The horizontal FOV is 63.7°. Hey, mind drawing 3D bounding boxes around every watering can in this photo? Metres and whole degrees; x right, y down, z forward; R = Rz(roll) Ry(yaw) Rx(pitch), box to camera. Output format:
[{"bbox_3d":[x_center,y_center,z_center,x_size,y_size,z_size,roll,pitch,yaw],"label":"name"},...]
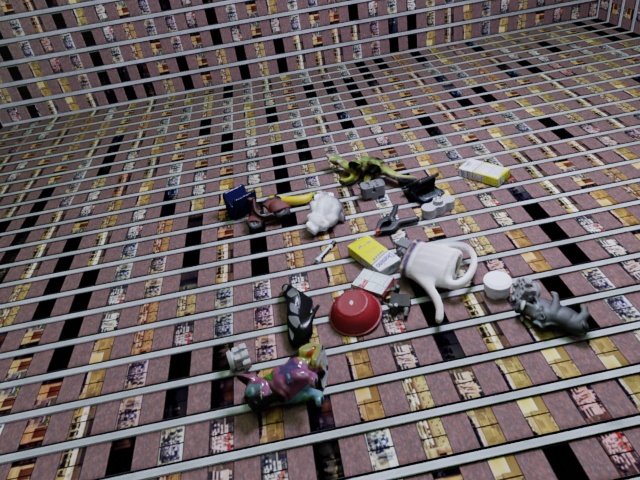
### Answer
[{"bbox_3d":[0.343,0.103,1.570,0.225,0.101,0.354,14,42,30],"label":"watering can"}]

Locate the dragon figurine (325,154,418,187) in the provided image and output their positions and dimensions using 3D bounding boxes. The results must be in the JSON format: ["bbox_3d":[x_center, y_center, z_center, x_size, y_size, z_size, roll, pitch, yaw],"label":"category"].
[{"bbox_3d":[0.216,-0.314,2.180,0.411,0.119,0.248,9,31,11],"label":"dragon figurine"}]

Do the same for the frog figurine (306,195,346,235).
[{"bbox_3d":[0.006,-0.096,1.909,0.161,0.120,0.139,-23,56,-37],"label":"frog figurine"}]
